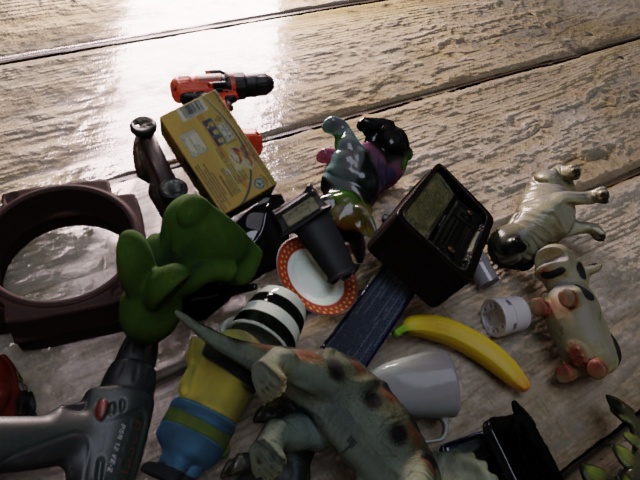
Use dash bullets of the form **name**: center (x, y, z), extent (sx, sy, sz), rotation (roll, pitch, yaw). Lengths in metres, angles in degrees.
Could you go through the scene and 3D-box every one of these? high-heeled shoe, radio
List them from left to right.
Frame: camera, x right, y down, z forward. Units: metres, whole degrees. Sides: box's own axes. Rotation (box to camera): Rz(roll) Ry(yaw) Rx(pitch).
- **high-heeled shoe**: center (-0.131, 0.018, 0.759), extent (0.145, 0.086, 0.249), rotation (-10, 31, 17)
- **radio**: center (0.167, -0.013, 0.768), extent (0.131, 0.073, 0.229), rotation (44, 37, 1)

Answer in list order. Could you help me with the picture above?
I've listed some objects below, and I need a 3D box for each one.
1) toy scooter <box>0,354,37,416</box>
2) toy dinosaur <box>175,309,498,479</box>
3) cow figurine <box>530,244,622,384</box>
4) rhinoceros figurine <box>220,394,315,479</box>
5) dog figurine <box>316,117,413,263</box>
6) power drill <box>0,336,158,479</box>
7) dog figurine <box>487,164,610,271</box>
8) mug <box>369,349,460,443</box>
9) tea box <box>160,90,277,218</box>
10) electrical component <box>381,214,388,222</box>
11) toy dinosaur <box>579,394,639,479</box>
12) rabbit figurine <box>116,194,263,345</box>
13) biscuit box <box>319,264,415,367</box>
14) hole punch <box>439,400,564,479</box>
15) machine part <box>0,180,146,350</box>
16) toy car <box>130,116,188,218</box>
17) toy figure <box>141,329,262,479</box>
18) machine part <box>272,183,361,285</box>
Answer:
- **toy scooter**: center (-0.357, 0.211, 0.545), extent (0.135, 0.075, 0.184), rotation (26, 56, 7)
- **toy dinosaur**: center (0.036, 0.195, 0.557), extent (0.405, 0.131, 0.192), rotation (50, 23, 14)
- **cow figurine**: center (0.363, 0.096, 0.763), extent (0.127, 0.085, 0.195), rotation (1, 66, -42)
- **rhinoceros figurine**: center (-0.048, 0.259, 0.580), extent (0.112, 0.073, 0.190), rotation (29, 48, -7)
- **dog figurine**: center (0.071, -0.077, 0.835), extent (0.191, 0.108, 0.219), rotation (-2, 59, -17)
- **power drill**: center (-0.271, 0.175, 0.548), extent (0.207, 0.086, 0.232), rotation (29, 47, -43)
- **dog figurine**: center (0.338, -0.040, 0.876), extent (0.191, 0.121, 0.172), rotation (-18, 24, -4)
- **mug**: center (0.110, 0.194, 0.663), extent (0.107, 0.080, 0.109), rotation (-4, 74, -3)
- **tea box**: center (-0.151, -0.121, 0.796), extent (0.098, 0.068, 0.169), rotation (-31, 89, -18)
- **electrical component**: center (0.138, -0.009, 0.846), extent (0.094, 0.021, 0.063), rotation (21, 53, 2)
- **toy dinosaur**: center (0.337, 0.359, 0.532), extent (0.198, 0.105, 0.471), rotation (25, 43, -14)
- **rabbit figurine**: center (-0.158, 0.042, 0.599), extent (0.121, 0.159, 0.170), rotation (30, 77, 8)
- **biscuit box**: center (0.061, 0.115, 0.714), extent (0.063, 0.059, 0.203), rotation (34, 54, 12)
- **hole punch**: center (0.216, 0.271, 0.627), extent (0.115, 0.092, 0.142), rotation (10, 44, -40)
- **machine part**: center (-0.322, 0.024, 0.684), extent (0.201, 0.087, 0.201), rotation (-9, 56, -20)
- **toy car**: center (-0.239, -0.095, 0.787), extent (0.053, 0.089, 0.202), rotation (-22, 60, -20)
- **toy figure**: center (-0.121, 0.186, 0.601), extent (0.089, 0.082, 0.180), rotation (14, 58, 15)
- **machine part**: center (-0.002, -0.002, 0.745), extent (0.084, 0.039, 0.139), rotation (-36, 89, -1)
